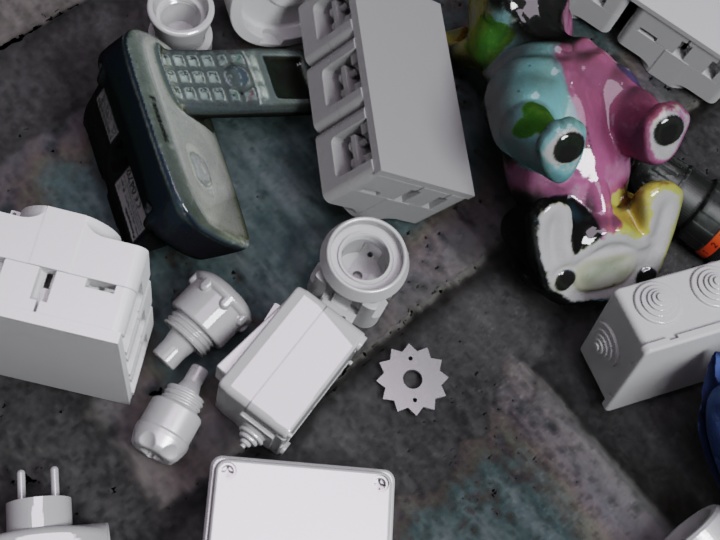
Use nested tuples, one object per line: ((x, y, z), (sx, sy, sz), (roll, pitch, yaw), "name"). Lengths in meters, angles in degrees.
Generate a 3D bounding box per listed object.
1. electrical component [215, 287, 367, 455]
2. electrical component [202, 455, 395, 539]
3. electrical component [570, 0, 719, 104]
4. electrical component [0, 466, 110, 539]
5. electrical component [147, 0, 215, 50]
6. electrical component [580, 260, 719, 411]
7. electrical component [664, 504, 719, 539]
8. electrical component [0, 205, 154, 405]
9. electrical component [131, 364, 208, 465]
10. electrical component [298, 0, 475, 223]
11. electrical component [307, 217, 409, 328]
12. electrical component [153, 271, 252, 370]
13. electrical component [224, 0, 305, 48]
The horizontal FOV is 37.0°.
((-0.051, 0.066, 0.662), (0.061, 0.061, 0.096), (37, 68, 4), "electrical component")
((-0.039, 0.170, 0.629), (0.109, 0.056, 0.108), (6, 69, -8), "electrical component")
((0.223, -0.222, 0.818), (0.186, 0.060, 0.105), (35, 68, 4), "electrical component")
((-0.183, 0.153, 0.616), (0.077, 0.043, 0.079), (-4, 71, -12), "electrical component")
((-0.123, -0.165, 0.739), (0.045, 0.055, 0.045), (3, 69, -9), "electrical component")
((0.198, 0.041, 0.694), (0.100, 0.099, 0.048), (-14, 62, -14), "electrical component")
((0.196, 0.215, 0.655), (0.138, 0.052, 0.073), (-37, 80, -19), "electrical component")
((-0.168, 0.022, 0.610), (0.089, 0.150, 0.061), (14, 70, -5), "electrical component")
((-0.112, 0.086, 0.659), (0.035, 0.035, 0.061), (27, 65, 1), "electrical component")
((0.014, -0.114, 0.727), (0.089, 0.062, 0.150), (10, 64, -42), "electrical component")
((0.000, 0.000, 0.698), (0.058, 0.057, 0.078), (30, 68, 2), "electrical component")
((-0.102, 0.035, 0.675), (0.048, 0.048, 0.062), (41, 76, 6), "electrical component")
((-0.050, -0.213, 0.744), (0.108, 0.108, 0.060), (-19, 68, -16), "electrical component")
